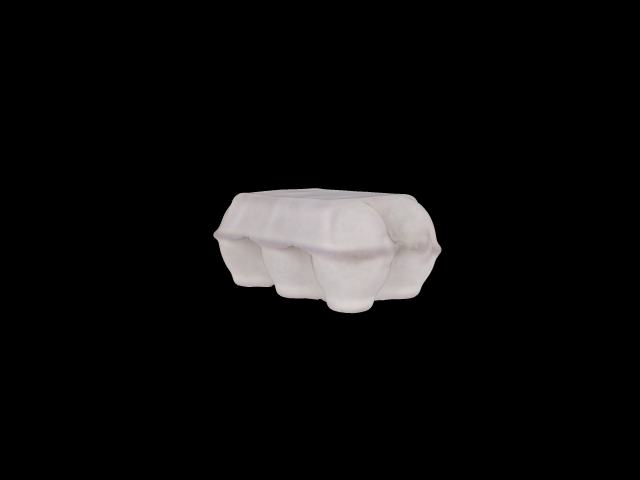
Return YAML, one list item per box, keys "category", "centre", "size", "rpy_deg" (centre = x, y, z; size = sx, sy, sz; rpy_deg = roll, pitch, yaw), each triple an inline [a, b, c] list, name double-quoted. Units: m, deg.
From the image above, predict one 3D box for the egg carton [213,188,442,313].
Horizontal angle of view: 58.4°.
- category: "egg carton"
  centre: [0.004, 0.001, 0.400]
  size: [0.149, 0.069, 0.107]
  rpy_deg: [8, 11, 43]
